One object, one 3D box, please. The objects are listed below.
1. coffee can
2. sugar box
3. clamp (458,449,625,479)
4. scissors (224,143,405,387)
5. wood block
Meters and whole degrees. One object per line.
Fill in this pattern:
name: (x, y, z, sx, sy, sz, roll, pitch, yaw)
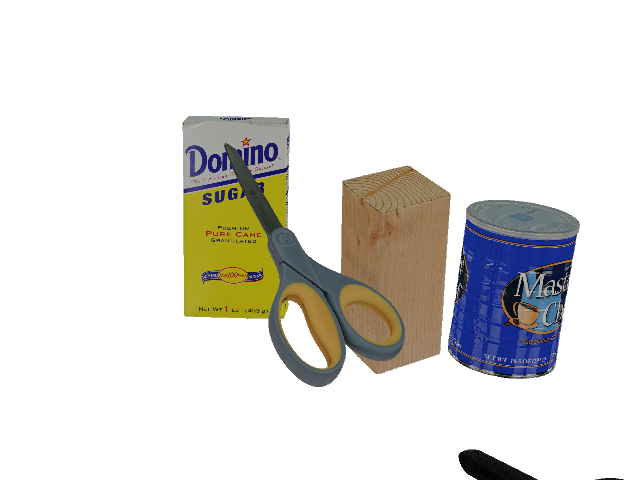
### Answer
coffee can: (0.178, 0.043, 0.992, 0.103, 0.140, 0.103, 5, 18, -2)
sugar box: (-0.075, -0.021, 0.946, 0.093, 0.176, 0.048, 1, 14, 2)
clamp: (0.194, 0.236, 0.855, 0.210, 0.036, 0.164, 0, 34, 24)
scissors: (-0.005, 0.010, 0.695, 0.096, 0.202, 0.016, 5, -44, -20)
wood block: (0.081, 0.033, 1.203, 0.090, 0.206, 0.090, -14, 32, -24)
